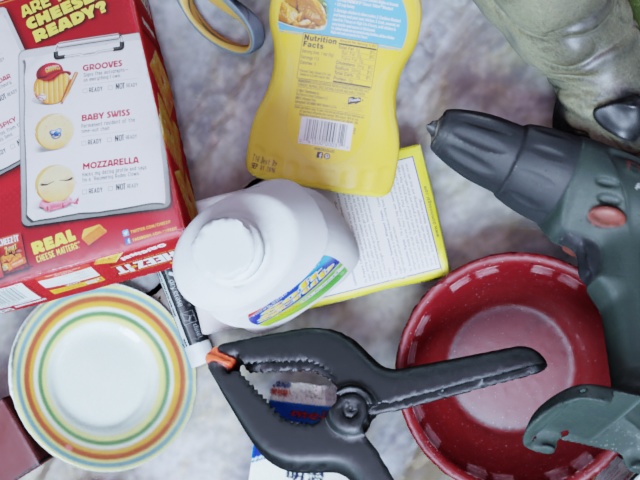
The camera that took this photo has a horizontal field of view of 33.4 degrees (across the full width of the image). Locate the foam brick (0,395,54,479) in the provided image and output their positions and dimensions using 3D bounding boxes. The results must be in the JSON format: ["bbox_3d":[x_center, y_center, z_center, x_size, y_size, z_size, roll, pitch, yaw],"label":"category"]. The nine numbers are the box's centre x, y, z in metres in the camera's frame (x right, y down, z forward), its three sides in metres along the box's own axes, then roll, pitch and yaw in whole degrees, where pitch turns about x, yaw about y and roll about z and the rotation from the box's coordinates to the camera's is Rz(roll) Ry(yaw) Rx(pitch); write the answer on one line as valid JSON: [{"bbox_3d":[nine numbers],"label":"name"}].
[{"bbox_3d":[-0.213,0.138,0.732,0.053,0.078,0.051,-32,88,2],"label":"foam brick"}]

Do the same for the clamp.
[{"bbox_3d":[0.022,0.121,0.666,0.210,0.036,0.164,14,68,12],"label":"clamp"}]

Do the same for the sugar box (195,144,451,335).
[{"bbox_3d":[-0.005,0.001,0.738,0.176,0.048,0.093,-13,87,7],"label":"sugar box"}]

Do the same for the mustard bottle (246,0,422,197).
[{"bbox_3d":[0.014,-0.128,0.676,0.096,0.058,0.192,9,97,2],"label":"mustard bottle"}]

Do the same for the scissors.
[{"bbox_3d":[-0.110,-0.211,0.742,0.202,0.016,0.096,43,136,3],"label":"scissors"}]

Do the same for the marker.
[{"bbox_3d":[-0.103,0.031,0.756,0.020,0.020,0.121,-22,85,3],"label":"marker"}]

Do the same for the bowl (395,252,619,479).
[{"bbox_3d":[0.131,0.089,0.719,0.162,0.055,0.162,0,88,4],"label":"bowl"}]

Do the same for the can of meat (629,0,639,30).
[{"bbox_3d":[0.239,-0.191,0.720,0.084,0.057,0.102,-24,87,1],"label":"can of meat"}]

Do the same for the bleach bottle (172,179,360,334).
[{"bbox_3d":[-0.035,0.012,0.591,0.102,0.250,0.068,-35,85,5],"label":"bleach bottle"}]

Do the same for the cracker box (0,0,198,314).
[{"bbox_3d":[-0.180,-0.070,0.718,0.164,0.072,0.214,-16,72,3],"label":"cracker box"}]

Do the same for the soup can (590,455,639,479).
[{"bbox_3d":[0.215,0.166,0.688,0.068,0.102,0.068,0,88,3],"label":"soup can"}]
